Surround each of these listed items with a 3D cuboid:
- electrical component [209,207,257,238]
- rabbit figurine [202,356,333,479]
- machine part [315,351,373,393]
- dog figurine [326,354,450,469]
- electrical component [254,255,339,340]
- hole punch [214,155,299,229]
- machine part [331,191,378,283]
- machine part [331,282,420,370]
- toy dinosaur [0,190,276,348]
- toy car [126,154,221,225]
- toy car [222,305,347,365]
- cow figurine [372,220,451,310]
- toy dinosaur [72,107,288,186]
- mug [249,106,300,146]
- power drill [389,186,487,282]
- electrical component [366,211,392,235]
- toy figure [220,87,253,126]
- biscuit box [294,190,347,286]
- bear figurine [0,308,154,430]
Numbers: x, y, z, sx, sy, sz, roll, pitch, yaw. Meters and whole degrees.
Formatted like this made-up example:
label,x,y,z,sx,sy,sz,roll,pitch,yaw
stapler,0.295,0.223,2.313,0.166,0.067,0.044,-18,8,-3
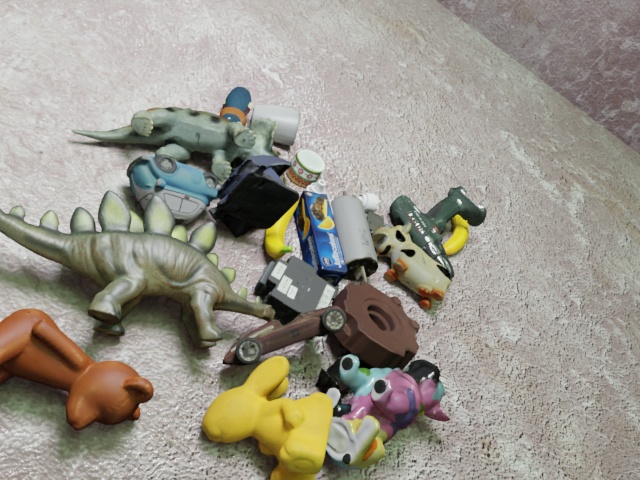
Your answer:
label,x,y,z,sx,sy,sz,roll,pitch,yaw
electrical component,-0.157,-0.046,1.004,0.075,0.047,0.119,48,43,14
rabbit figurine,-0.072,0.244,0.743,0.173,0.121,0.162,10,55,2
machine part,0.053,0.221,0.907,0.139,0.039,0.084,-16,67,-44
dog figurine,0.114,0.272,0.849,0.109,0.191,0.219,19,-7,47
electrical component,-0.044,0.094,0.944,0.134,0.058,0.115,33,39,-3
hole punch,-0.112,-0.095,0.950,0.115,0.142,0.092,23,42,-37
machine part,0.066,-0.007,1.095,0.079,0.079,0.243,12,46,-25
machine part,0.099,0.151,0.960,0.179,0.056,0.179,27,29,-17
toy dinosaur,-0.268,0.037,0.774,0.471,0.105,0.198,20,58,-27
toy car,-0.258,-0.076,0.936,0.161,0.109,0.103,20,65,-35
toy car,-0.054,0.145,0.826,0.202,0.089,0.053,-16,84,-18
cow figurine,0.191,0.041,1.133,0.195,0.085,0.127,39,47,7
toy dinosaur,-0.240,-0.200,1.045,0.405,0.131,0.192,14,20,-10
mug,-0.105,-0.275,1.230,0.107,0.080,0.109,11,51,-14
power drill,0.285,-0.027,1.242,0.207,0.086,0.232,-30,64,-20
electrical component,0.119,-0.032,1.197,0.094,0.021,0.063,25,42,-13
toy figure,-0.188,-0.281,1.193,0.057,0.064,0.154,56,31,-41
biscuit box,-0.002,-0.003,1.058,0.059,0.062,0.203,9,48,-28
bear figurine,-0.312,0.176,0.644,0.196,0.120,0.132,40,45,-3
